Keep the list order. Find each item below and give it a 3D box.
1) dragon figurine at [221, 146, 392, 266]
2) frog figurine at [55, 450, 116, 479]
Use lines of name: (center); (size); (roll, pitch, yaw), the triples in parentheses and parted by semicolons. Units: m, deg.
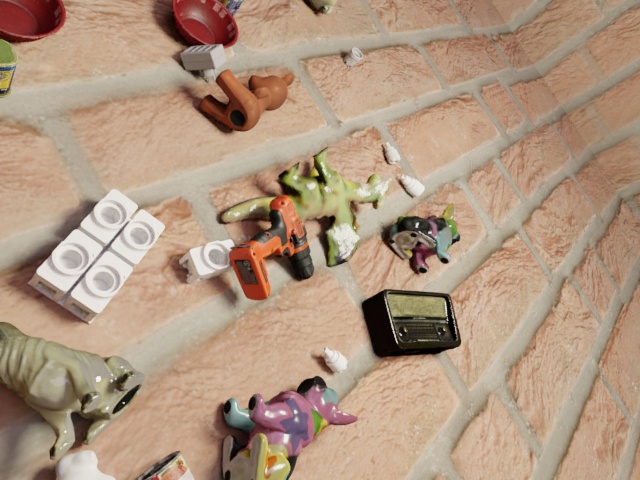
dragon figurine: (0.003, -0.056, 1.116); (0.416, 0.121, 0.242); (-36, 97, -30)
frog figurine: (-0.284, 0.343, 0.620); (0.137, 0.121, 0.162); (9, 70, -14)
